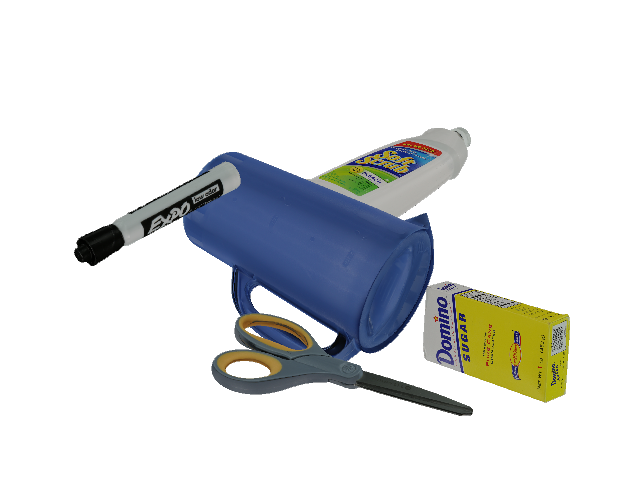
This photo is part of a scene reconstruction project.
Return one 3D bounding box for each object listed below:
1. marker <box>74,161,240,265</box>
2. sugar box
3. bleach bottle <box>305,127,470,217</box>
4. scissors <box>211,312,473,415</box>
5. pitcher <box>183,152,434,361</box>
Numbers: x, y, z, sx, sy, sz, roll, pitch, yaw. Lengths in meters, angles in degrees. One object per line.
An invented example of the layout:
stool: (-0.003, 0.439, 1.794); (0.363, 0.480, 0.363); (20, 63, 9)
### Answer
marker: (-0.100, -0.017, 0.659); (0.120, 0.020, 0.020); (-32, 19, -35)
sugar box: (0.194, 0.110, 1.199); (0.177, 0.093, 0.048); (13, 18, 43)
bleach bottle: (0.089, -0.081, 1.299); (0.103, 0.068, 0.250); (28, 45, 35)
scissors: (0.003, 0.106, 0.793); (0.202, 0.016, 0.096); (24, 39, 33)
pitcher: (-0.023, 0.011, 1.062); (0.243, 0.145, 0.149); (26, 28, 27)
